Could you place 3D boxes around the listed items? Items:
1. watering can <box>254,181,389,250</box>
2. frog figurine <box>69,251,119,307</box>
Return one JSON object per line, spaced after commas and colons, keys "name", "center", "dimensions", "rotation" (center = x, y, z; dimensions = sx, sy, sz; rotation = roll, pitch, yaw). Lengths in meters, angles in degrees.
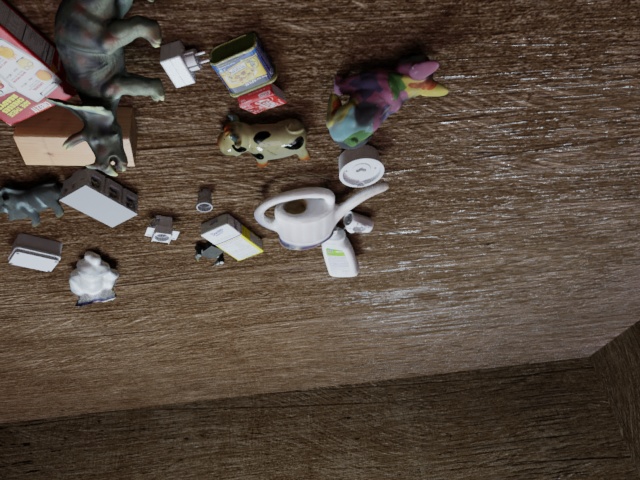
{"name": "watering can", "center": [0.004, -0.068, 1.356], "dimensions": [0.348, 0.106, 0.219], "rotation": [-8, 149, -5]}
{"name": "frog figurine", "center": [-0.662, 0.098, 1.499], "dimensions": [0.137, 0.125, 0.157], "rotation": [-2, 111, 5]}
